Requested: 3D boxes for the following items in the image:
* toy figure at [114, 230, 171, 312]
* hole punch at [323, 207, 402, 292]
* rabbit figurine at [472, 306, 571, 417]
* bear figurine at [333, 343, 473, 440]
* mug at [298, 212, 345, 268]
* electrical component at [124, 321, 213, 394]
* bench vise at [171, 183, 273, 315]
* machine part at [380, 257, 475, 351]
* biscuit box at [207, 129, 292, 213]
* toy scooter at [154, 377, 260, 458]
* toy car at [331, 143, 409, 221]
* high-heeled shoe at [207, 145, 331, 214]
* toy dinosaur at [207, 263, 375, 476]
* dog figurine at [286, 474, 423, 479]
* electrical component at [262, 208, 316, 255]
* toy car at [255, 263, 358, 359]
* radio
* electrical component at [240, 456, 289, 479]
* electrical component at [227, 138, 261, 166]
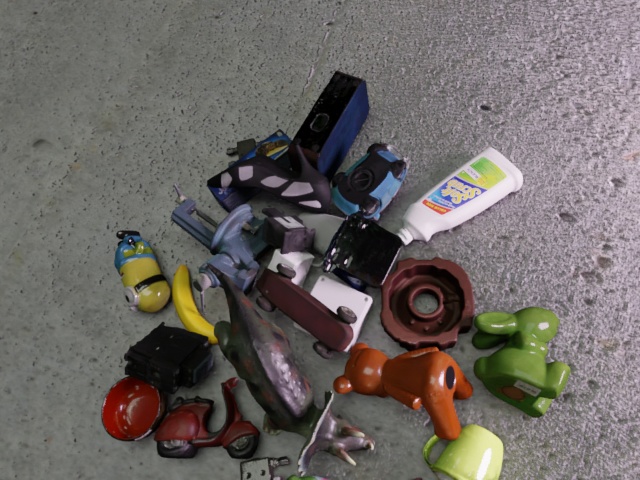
[{"bbox_3d":[-0.359,0.061,1.075,0.089,0.082,0.180,-24,61,1],"label":"toy figure"},{"bbox_3d":[0.072,0.025,0.986,0.116,0.092,0.142,31,75,-3],"label":"hole punch"},{"bbox_3d":[0.332,0.181,0.895,0.159,0.121,0.170,17,51,24],"label":"rabbit figurine"},{"bbox_3d":[0.133,0.241,0.892,0.196,0.131,0.120,-11,30,36],"label":"bear figurine"},{"bbox_3d":[-0.002,-0.003,1.048,0.107,0.080,0.109,24,85,31],"label":"mug"},{"bbox_3d":[-0.264,0.212,0.968,0.134,0.058,0.115,15,28,15],"label":"electrical component"},{"bbox_3d":[-0.202,-0.002,1.035,0.241,0.128,0.223,36,60,13],"label":"bench vise"},{"bbox_3d":[0.190,0.115,0.965,0.179,0.056,0.179,-4,64,8],"label":"machine part"},{"bbox_3d":[-0.139,-0.145,1.140,0.203,0.062,0.059,-39,65,-9],"label":"biscuit box"},{"bbox_3d":[-0.194,0.307,0.934,0.184,0.075,0.135,-3,65,5],"label":"toy scooter"},{"bbox_3d":[0.103,-0.105,1.055,0.161,0.102,0.109,-47,62,-1],"label":"toy car"},{"bbox_3d":[-0.099,-0.096,1.059,0.249,0.086,0.145,-14,105,26],"label":"high-heeled shoe"},{"bbox_3d":[-0.076,0.209,0.861,0.131,0.192,0.404,-37,95,-21],"label":"toy dinosaur"},{"bbox_3d":[0.060,0.410,0.819,0.219,0.108,0.191,-29,78,-9],"label":"dog figurine"},{"bbox_3d":[-0.071,-0.019,1.010,0.075,0.047,0.119,-8,27,-40],"label":"electrical component"},{"bbox_3d":[-0.026,0.119,0.935,0.202,0.053,0.089,34,102,23],"label":"toy car"},{"bbox_3d":[0.021,-0.226,1.111,0.073,0.131,0.229,22,71,17],"label":"radio"},{"bbox_3d":[-0.102,0.401,0.889,0.102,0.045,0.078,-7,66,7],"label":"electrical component"},{"bbox_3d":[-0.159,-0.191,1.188,0.094,0.021,0.063,-14,64,3],"label":"electrical component"}]
